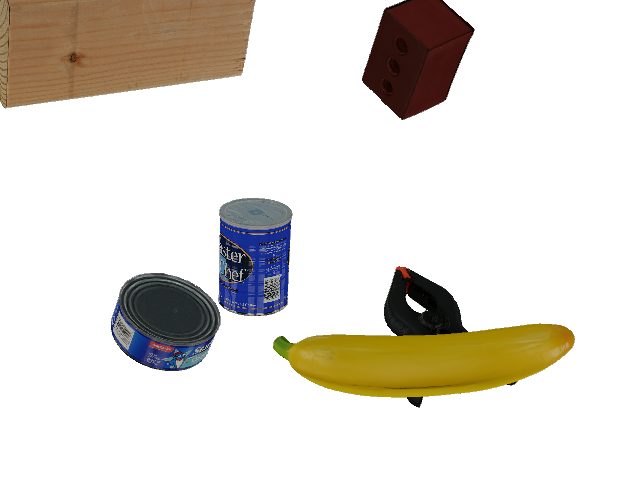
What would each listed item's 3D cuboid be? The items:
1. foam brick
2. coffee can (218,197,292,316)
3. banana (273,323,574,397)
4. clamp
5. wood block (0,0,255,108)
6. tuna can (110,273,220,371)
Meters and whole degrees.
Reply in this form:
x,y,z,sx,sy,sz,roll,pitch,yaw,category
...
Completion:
x,y,z,sx,sy,sz,roll,pitch,yaw,category
0.074,-0.143,0.826,0.051,0.053,0.078,-29,-26,-31,foam brick
-0.094,0.023,1.521,0.103,0.140,0.103,3,24,-1,coffee can
0.066,0.072,0.675,0.198,0.037,0.069,0,26,3,banana
0.124,0.093,1.076,0.120,0.171,0.039,1,-45,-19,clamp
-0.165,-0.178,0.850,0.205,0.091,0.090,-14,45,-32,wood block
-0.128,0.067,0.876,0.086,0.034,0.086,17,33,-12,tuna can
